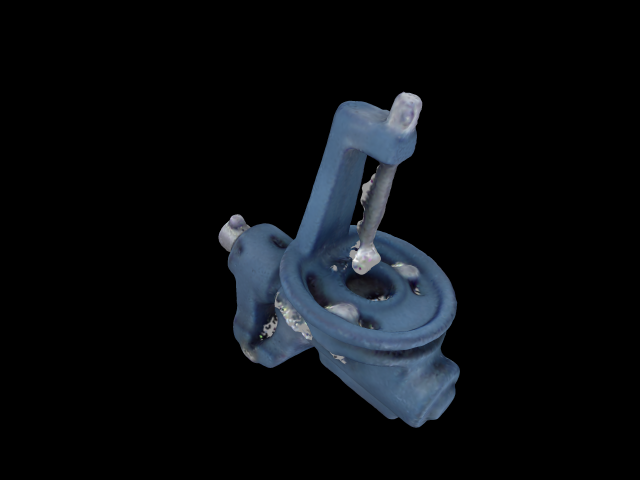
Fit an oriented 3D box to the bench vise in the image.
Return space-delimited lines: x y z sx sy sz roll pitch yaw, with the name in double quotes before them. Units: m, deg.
"bench vise" -0.001 0.006 0.390 0.206 0.220 0.122 10 27 20
